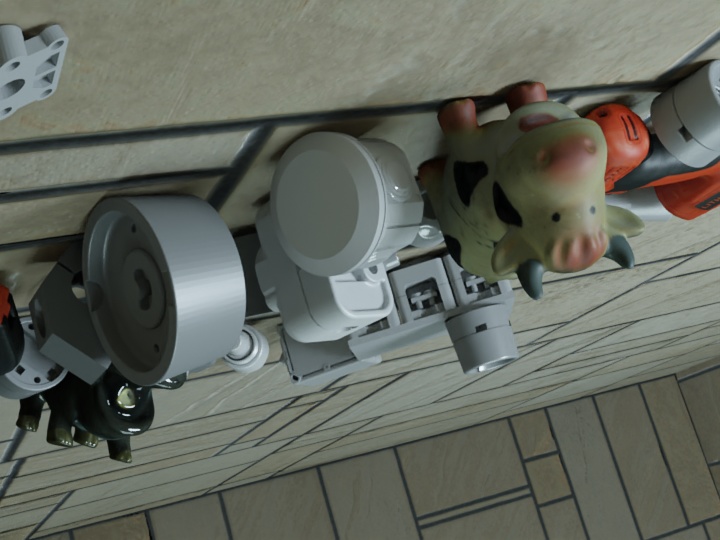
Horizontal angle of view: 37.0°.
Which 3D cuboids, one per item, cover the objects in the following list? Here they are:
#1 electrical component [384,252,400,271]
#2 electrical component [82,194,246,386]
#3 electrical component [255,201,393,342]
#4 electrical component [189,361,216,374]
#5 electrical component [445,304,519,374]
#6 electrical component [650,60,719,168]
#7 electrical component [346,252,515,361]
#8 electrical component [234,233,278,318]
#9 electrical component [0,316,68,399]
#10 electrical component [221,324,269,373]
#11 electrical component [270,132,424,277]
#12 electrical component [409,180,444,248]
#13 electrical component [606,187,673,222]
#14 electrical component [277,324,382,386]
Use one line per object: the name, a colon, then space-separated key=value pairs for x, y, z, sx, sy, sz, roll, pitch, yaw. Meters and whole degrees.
electrical component: x=0.000 y=0.000 z=0.845 sx=0.062 sy=0.048 sz=0.048 roll=-23 pitch=166 yaw=-1
electrical component: x=-0.108 y=0.007 z=0.621 sx=0.060 sy=0.108 sz=0.108 roll=-13 pitch=167 yaw=-39
electrical component: x=-0.026 y=-0.005 z=0.682 sx=0.059 sy=0.095 sz=0.054 roll=-28 pitch=162 yaw=39
electrical component: x=-0.153 y=0.059 z=0.879 sx=0.089 sy=0.050 sz=0.056 roll=-28 pitch=162 yaw=38
electrical component: x=0.107 y=0.061 z=0.930 sx=0.055 sy=0.047 sz=0.055 roll=-16 pitch=166 yaw=-4
electrical component: x=0.222 y=-0.101 z=0.687 sx=0.055 sy=0.055 sz=0.047 roll=-6 pitch=159 yaw=-37
electrical component: x=0.058 y=0.026 z=0.974 sx=0.150 sy=0.061 sz=0.089 roll=-17 pitch=166 yaw=2
electrical component: x=-0.077 y=0.013 z=0.759 sx=0.099 sy=0.064 sz=0.099 roll=-16 pitch=167 yaw=-4
electrical component: x=-0.248 y=0.067 z=0.795 sx=0.055 sy=0.055 sz=0.047 roll=-6 pitch=166 yaw=-38
electrical component: x=-0.110 y=0.071 z=0.994 sx=0.043 sy=0.043 sz=0.062 roll=-18 pitch=164 yaw=4
electrical component: x=-0.008 y=-0.038 z=0.610 sx=0.080 sy=0.080 sz=0.051 roll=-27 pitch=168 yaw=38
electrical component: x=0.044 y=-0.036 z=0.754 sx=0.043 sy=0.043 sz=0.062 roll=-13 pitch=167 yaw=-14
electrical component: x=0.219 y=-0.057 z=0.885 sx=0.065 sy=0.044 sz=0.044 roll=-10 pitch=166 yaw=-7
electrical component: x=-0.034 y=0.076 z=1.063 sx=0.096 sy=0.061 sz=0.061 roll=-21 pitch=166 yaw=17
